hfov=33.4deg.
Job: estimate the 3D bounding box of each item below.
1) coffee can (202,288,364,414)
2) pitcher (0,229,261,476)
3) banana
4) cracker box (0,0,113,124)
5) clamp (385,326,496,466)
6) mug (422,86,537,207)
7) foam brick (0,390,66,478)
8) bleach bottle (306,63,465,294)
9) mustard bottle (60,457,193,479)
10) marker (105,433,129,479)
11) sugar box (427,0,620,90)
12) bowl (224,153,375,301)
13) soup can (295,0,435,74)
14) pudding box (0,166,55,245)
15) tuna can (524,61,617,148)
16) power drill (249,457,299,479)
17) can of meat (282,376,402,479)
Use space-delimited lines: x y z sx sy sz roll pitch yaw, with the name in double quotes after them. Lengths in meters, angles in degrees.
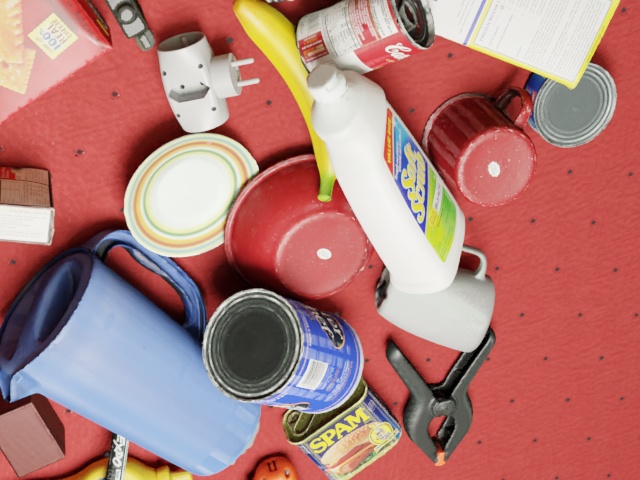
-0.032 0.108 1.007 0.103 0.103 0.140 -45 154 9 "coffee can"
-0.167 0.114 1.005 0.149 0.145 0.242 -38 124 19 "pitcher"
-0.015 -0.135 0.947 0.037 0.069 0.198 -15 113 27 "banana"
-0.299 -0.167 0.850 0.214 0.072 0.164 -33 119 4 "cracker box"
0.138 0.166 1.154 0.120 0.039 0.171 -12 122 -3 "clamp"
0.160 -0.091 1.003 0.093 0.081 0.117 30 105 -26 "mug"
-0.287 0.181 1.039 0.051 0.053 0.078 -22 119 -3 "foam brick"
0.054 -0.058 0.948 0.068 0.102 0.250 -2 146 30 "bleach bottle"
-0.224 0.276 1.101 0.191 0.058 0.096 -18 106 -7 "mustard bottle"
-0.201 0.208 1.066 0.020 0.020 0.121 10 84 -19 "marker"
0.166 -0.210 0.949 0.176 0.048 0.093 21 109 -8 "sugar box"
-0.007 0.001 1.012 0.162 0.055 0.162 -10 123 -16 "bowl"
0.037 -0.178 0.912 0.102 0.068 0.068 -17 125 32 "soup can"
-0.285 -0.033 0.911 0.113 0.090 0.039 3 114 -17 "pudding box"
0.240 -0.135 1.030 0.086 0.034 0.086 -6 117 -12 "tuna can"
-0.093 0.338 1.170 0.187 0.057 0.184 -19 116 -8 "power drill"
0.025 0.198 1.130 0.102 0.057 0.084 -36 122 5 "can of meat"
